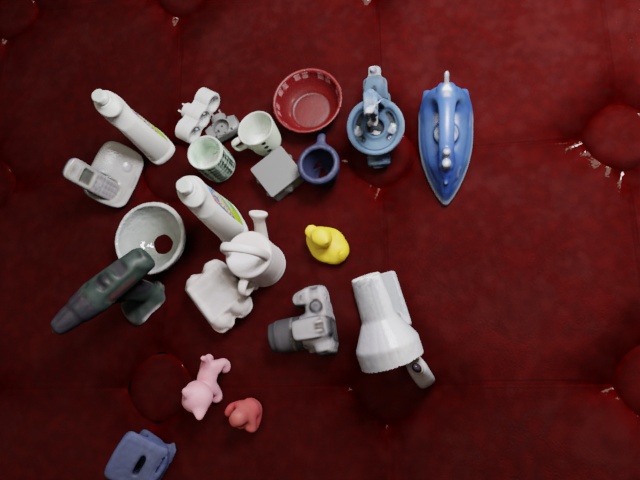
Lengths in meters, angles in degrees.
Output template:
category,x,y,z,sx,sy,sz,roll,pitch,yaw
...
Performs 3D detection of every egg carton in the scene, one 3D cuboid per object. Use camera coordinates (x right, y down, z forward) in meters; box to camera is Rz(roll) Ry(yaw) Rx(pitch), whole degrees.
category,x,y,z,sx,sy,sz,roll,pitch,yaw
egg carton,-0.218,0.120,1.240,0.107,0.069,0.150,-42,73,-1

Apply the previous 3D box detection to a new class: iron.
category,x,y,z,sx,sy,sz,roll,pitch,yaw
iron,0.264,-0.214,1.194,0.118,0.141,0.258,-1,76,11

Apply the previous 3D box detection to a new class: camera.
category,x,y,z,sx,sy,sz,roll,pitch,yaw
camera,-0.040,0.173,1.177,0.136,0.101,0.143,-12,74,8

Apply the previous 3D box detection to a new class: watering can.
category,x,y,z,sx,sy,sz,roll,pitch,yaw
watering can,-0.143,0.026,1.184,0.101,0.194,0.173,-12,74,8

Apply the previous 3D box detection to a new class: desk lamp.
category,x,y,z,sx,sy,sz,roll,pitch,yaw
desk lamp,0.115,0.150,1.094,0.118,0.214,0.203,-18,73,6

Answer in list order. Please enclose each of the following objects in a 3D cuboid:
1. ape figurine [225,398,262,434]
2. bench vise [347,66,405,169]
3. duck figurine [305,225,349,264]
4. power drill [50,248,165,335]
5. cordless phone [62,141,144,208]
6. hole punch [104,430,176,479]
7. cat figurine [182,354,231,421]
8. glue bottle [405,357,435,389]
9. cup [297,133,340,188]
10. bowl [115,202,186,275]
category,x,y,z,sx,sy,sz,roll,pitch,yaw
ape figurine,-0.157,0.357,1.158,0.076,0.092,0.077,-38,72,0
bench vise,0.102,-0.276,1.199,0.121,0.220,0.207,-20,73,6
duck figurine,0.011,0.004,1.217,0.104,0.086,0.077,36,85,17
power drill,-0.424,0.121,1.207,0.075,0.209,0.230,42,87,18
cordless phone,-0.496,-0.165,1.304,0.094,0.185,0.148,17,80,15
hole punch,-0.366,0.454,1.174,0.101,0.091,0.109,27,82,16
cat figurine,-0.243,0.299,1.175,0.067,0.118,0.128,8,78,13
glue bottle,0.183,0.242,1.079,0.037,0.173,0.078,-34,72,1
cup,0.005,-0.165,1.255,0.091,0.095,0.118,2,77,12
bowl,-0.370,0.003,1.296,0.167,0.075,0.167,-3,76,10
